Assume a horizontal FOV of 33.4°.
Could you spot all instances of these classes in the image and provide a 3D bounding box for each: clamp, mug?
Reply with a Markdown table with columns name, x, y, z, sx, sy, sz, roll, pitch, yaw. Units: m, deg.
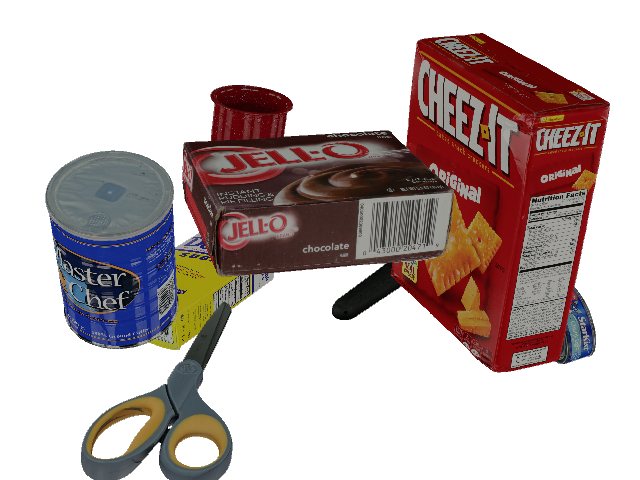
| name | x | y | z | sx | sy | sz | roll | pitch | yaw |
| --- | --- | --- | --- | --- | --- | --- | --- | --- | --- |
| clamp | 0.100 | 0.011 | 1.064 | 0.210 | 0.164 | 0.036 | -1 | -42 | 4 |
| mug | -0.079 | -0.127 | 1.223 | 0.093 | 0.081 | 0.117 | 15 | 27 | 12 |

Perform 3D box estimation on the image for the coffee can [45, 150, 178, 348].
| name | x | y | z | sx | sy | sz | roll | pitch | yaw |
| --- | --- | --- | --- | --- | --- | --- | --- | --- | --- |
| coffee can | -0.174 | 0.009 | 0.912 | 0.103 | 0.140 | 0.103 | 2 | 45 | -3 |

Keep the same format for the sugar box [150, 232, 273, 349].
| name | x | y | z | sx | sy | sz | roll | pitch | yaw |
| --- | --- | --- | --- | --- | --- | --- | --- | --- | --- |
| sugar box | -0.132 | 0.046 | 1.099 | 0.093 | 0.048 | 0.176 | 16 | 32 | 25 |

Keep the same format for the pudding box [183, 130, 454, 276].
| name | x | y | z | sx | sy | sz | roll | pitch | yaw |
| --- | --- | --- | --- | --- | --- | --- | --- | --- | --- |
| pudding box | -0.005 | -0.021 | 0.514 | 0.113 | 0.039 | 0.090 | -3 | 26 | -16 |

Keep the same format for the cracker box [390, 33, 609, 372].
| name | x | y | z | sx | sy | sz | roll | pitch | yaw |
| --- | --- | --- | --- | --- | --- | --- | --- | --- | --- |
| cracker box | 0.127 | -0.031 | 0.820 | 0.072 | 0.214 | 0.164 | -10 | 31 | -24 |

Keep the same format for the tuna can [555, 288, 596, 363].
| name | x | y | z | sx | sy | sz | roll | pitch | yaw |
| --- | --- | --- | --- | --- | --- | --- | --- | --- | --- |
| tuna can | 0.263 | 0.090 | 1.162 | 0.033 | 0.086 | 0.086 | -17 | 3 | -10 |

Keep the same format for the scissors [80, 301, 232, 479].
| name | x | y | z | sx | sy | sz | roll | pitch | yaw |
| --- | --- | --- | --- | --- | --- | --- | --- | --- | --- |
| scissors | -0.072 | 0.097 | 0.683 | 0.096 | 0.016 | 0.201 | 17 | 30 | 21 |
